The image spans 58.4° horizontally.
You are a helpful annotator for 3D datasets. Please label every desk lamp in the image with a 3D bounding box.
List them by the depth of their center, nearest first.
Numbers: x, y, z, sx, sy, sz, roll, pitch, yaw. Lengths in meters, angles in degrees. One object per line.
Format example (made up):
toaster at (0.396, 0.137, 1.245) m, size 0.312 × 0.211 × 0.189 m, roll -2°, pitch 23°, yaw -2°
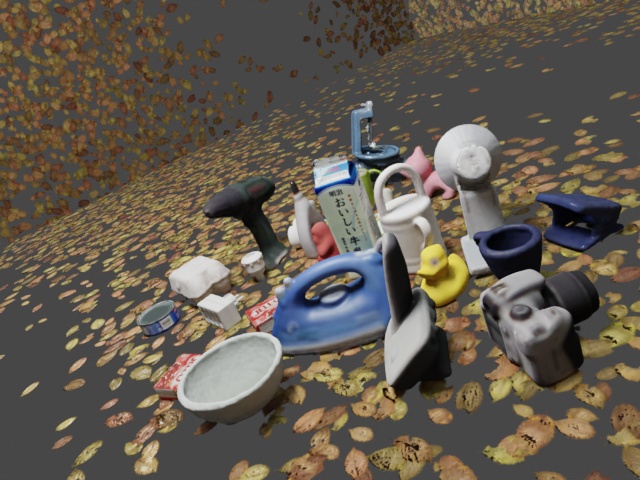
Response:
desk lamp at (0.273, -0.082, 0.982) m, size 0.117 × 0.214 × 0.203 m, roll -17°, pitch 24°, yaw 13°

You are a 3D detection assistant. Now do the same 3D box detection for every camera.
camera at (0.290, 0.090, 0.734) m, size 0.137 × 0.101 × 0.143 m, roll -24°, pitch 23°, yaw -4°

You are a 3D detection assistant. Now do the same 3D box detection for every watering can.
watering can at (0.151, -0.046, 1.037) m, size 0.101 × 0.194 × 0.172 m, roll -36°, pitch 27°, yaw -29°

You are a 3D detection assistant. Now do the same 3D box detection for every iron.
iron at (0.016, 0.092, 0.922) m, size 0.258 × 0.142 × 0.118 m, roll -19°, pitch 23°, yaw 7°

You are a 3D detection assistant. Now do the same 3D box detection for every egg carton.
egg carton at (-0.267, 0.090, 1.271) m, size 0.107 × 0.069 × 0.149 m, roll -36°, pitch 27°, yaw -30°

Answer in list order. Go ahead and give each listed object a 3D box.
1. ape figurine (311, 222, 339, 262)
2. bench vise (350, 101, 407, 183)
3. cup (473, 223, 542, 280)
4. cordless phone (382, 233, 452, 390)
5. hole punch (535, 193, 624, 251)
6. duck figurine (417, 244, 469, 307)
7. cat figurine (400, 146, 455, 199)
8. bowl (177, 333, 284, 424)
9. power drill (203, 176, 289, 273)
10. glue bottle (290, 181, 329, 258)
ape figurine at (0.011, 0.004, 1.183) m, size 0.076 × 0.092 × 0.078 m, roll -11°, pitch 26°, yaw 25°
bench vise at (0.103, -0.222, 1.433) m, size 0.207 × 0.220 × 0.121 m, roll -26°, pitch 23°, yaw -10°
cup at (0.286, 0.033, 0.870) m, size 0.092 × 0.095 × 0.117 m, roll -33°, pitch 25°, yaw -23°
cordless phone at (0.109, 0.094, 0.778) m, size 0.094 × 0.185 × 0.147 m, roll -18°, pitch 23°, yaw 10°
hole punch at (0.421, -0.048, 0.934) m, size 0.101 × 0.091 × 0.108 m, roll -28°, pitch 24°, yaw -14°
duck figurine at (0.195, 0.047, 0.933) m, size 0.077 × 0.086 × 0.105 m, roll 5°, pitch 35°, yaw 47°
cat figurine at (0.243, -0.153, 1.290) m, size 0.127 × 0.118 × 0.067 m, roll -2°, pitch 30°, yaw 39°
bowl at (-0.122, 0.217, 0.855) m, size 0.167 × 0.075 × 0.167 m, roll -18°, pitch 23°, yaw 8°
power drill at (-0.152, -0.036, 1.268) m, size 0.075 × 0.209 × 0.230 m, roll -9°, pitch 26°, yaw 28°
glue bottle at (-0.028, -0.050, 1.233) m, size 0.037 × 0.173 × 0.078 m, roll -2°, pitch 30°, yaw 39°
